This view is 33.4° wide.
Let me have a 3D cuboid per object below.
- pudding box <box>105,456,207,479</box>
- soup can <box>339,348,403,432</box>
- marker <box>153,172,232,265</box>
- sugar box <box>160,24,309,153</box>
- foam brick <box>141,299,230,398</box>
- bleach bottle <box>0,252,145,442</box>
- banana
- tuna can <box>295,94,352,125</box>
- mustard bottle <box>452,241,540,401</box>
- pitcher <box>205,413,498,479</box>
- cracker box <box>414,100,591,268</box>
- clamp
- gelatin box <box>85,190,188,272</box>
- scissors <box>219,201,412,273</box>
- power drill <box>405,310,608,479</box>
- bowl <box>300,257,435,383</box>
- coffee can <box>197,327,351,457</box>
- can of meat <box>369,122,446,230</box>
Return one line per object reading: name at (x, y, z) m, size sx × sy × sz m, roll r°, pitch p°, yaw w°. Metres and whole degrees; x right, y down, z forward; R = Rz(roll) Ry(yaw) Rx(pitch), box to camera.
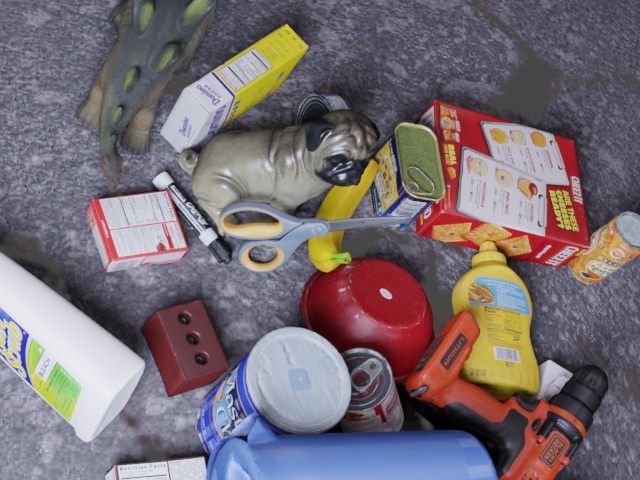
pudding box at (-0.142, 0.257, 0.971) m, size 0.089 × 0.039 × 0.113 m, roll 0°, pitch 61°, yaw -27°
soup can at (0.046, 0.161, 1.073) m, size 0.068 × 0.102 × 0.068 m, roll -6°, pitch 57°, yaw 9°
marker at (-0.135, -0.022, 1.147) m, size 0.020 × 0.020 × 0.121 m, roll -36°, pitch 83°, yaw -37°
sugar box at (-0.096, -0.171, 1.206) m, size 0.048 × 0.093 × 0.176 m, roll 45°, pitch 53°, yaw 1°
foam brick at (-0.133, 0.106, 1.054) m, size 0.052 × 0.051 × 0.078 m, roll -15°, pitch 70°, yaw -34°
bleach bottle at (-0.281, 0.071, 0.979) m, size 0.251 × 0.103 × 0.068 m, roll 38°, pitch 46°, yaw 5°
banana at (0.023, -0.022, 1.201) m, size 0.037 × 0.070 × 0.197 m, roll 59°, pitch 28°, yaw -29°
tuna can at (0.006, -0.127, 1.239) m, size 0.033 × 0.086 × 0.086 m, roll -5°, pitch 66°, yaw -32°
mustard bottle at (0.200, 0.087, 1.235) m, size 0.096 × 0.058 × 0.191 m, roll 11°, pitch 59°, yaw -16°
pitcher at (0.030, 0.238, 0.922) m, size 0.242 × 0.149 × 0.145 m, roll 1°, pitch 42°, yaw -27°
cracker box at (0.221, -0.066, 1.327) m, size 0.213 × 0.072 × 0.164 m, roll 13°, pitch 59°, yaw -22°
clamp at (0.155, 0.227, 1.144) m, size 0.209 × 0.036 × 0.164 m, roll 15°, pitch 54°, yaw -18°
gelatin box at (-0.189, -0.009, 1.105) m, size 0.089 × 0.030 × 0.073 m, roll -9°, pitch 66°, yaw -32°
scissors at (-0.007, 0.001, 1.122) m, size 0.202 × 0.096 × 0.016 m, roll 7°, pitch 38°, yaw 7°
power drill at (0.199, 0.161, 1.126) m, size 0.187 × 0.057 × 0.184 m, roll 40°, pitch 65°, yaw 0°
bowl at (0.063, 0.073, 1.156) m, size 0.162 × 0.055 × 0.162 m, roll 14°, pitch 47°, yaw -16°
coffee can at (-0.046, 0.156, 1.014) m, size 0.102 × 0.141 × 0.103 m, roll 13°, pitch 58°, yaw -21°
can of meat at (0.098, -0.073, 1.257) m, size 0.057 × 0.084 × 0.102 m, roll 7°, pitch 60°, yaw -25°
